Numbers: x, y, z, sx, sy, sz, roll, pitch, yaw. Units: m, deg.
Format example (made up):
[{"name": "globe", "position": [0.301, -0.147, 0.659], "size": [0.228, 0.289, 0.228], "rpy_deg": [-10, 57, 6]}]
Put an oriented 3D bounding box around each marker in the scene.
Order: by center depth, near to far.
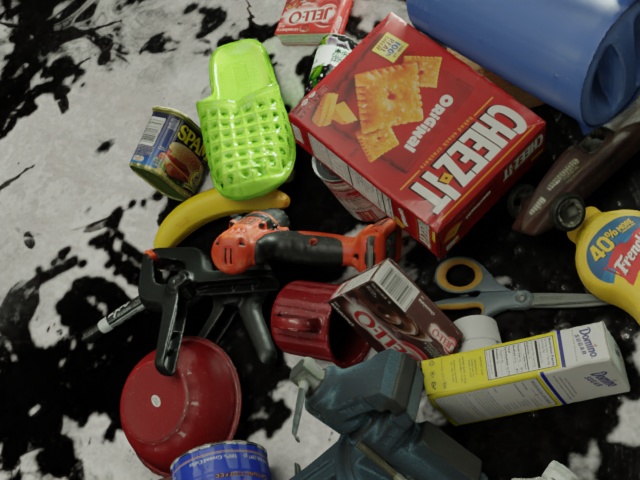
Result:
[{"name": "marker", "position": [-0.243, 0.092, 1.311], "size": [0.121, 0.020, 0.020], "rpy_deg": [-33, 53, 9]}]

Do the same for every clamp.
[{"name": "clamp", "position": [-0.158, 0.065, 1.211], "size": [0.164, 0.036, 0.210], "rpy_deg": [-42, 37, -18]}, {"name": "clamp", "position": [-0.103, 0.077, 1.233], "size": [0.120, 0.039, 0.171], "rpy_deg": [-12, 58, 20]}]

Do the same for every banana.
[{"name": "banana", "position": [-0.130, -0.029, 1.309], "size": [0.198, 0.037, 0.069], "rpy_deg": [-27, 78, 15]}]

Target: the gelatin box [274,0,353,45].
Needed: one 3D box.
[{"name": "gelatin box", "position": [-0.007, -0.291, 1.384], "size": [0.089, 0.030, 0.073], "rpy_deg": [6, 67, 31]}]

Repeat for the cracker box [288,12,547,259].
[{"name": "cracker box", "position": [0.098, -0.112, 1.095], "size": [0.214, 0.072, 0.164], "rpy_deg": [40, 79, 24]}]

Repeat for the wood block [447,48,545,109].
[{"name": "wood block", "position": [0.250, -0.214, 1.168], "size": [0.206, 0.090, 0.091], "rpy_deg": [-17, 56, 20]}]

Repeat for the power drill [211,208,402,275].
[{"name": "power drill", "position": [-0.008, 0.001, 1.171], "size": [0.188, 0.184, 0.057], "rpy_deg": [1, 105, 15]}]

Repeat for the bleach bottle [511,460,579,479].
[{"name": "bleach bottle", "position": [0.141, 0.302, 0.964], "size": [0.103, 0.068, 0.250], "rpy_deg": [34, 81, 37]}]

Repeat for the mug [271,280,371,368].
[{"name": "mug", "position": [-0.005, 0.087, 1.129], "size": [0.082, 0.117, 0.093], "rpy_deg": [6, 94, 36]}]

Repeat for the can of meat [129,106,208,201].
[{"name": "can of meat", "position": [-0.184, -0.106, 1.336], "size": [0.058, 0.102, 0.084], "rpy_deg": [14, 74, 33]}]

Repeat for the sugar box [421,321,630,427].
[{"name": "sugar box", "position": [0.194, 0.128, 1.009], "size": [0.176, 0.093, 0.048], "rpy_deg": [-17, 58, 19]}]

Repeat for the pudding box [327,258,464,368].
[{"name": "pudding box", "position": [0.074, 0.078, 1.058], "size": [0.039, 0.113, 0.090], "rpy_deg": [-48, 9, -34]}]

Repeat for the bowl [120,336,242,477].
[{"name": "bowl", "position": [-0.167, 0.182, 1.179], "size": [0.162, 0.055, 0.162], "rpy_deg": [-9, 72, 28]}]

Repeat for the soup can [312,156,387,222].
[{"name": "soup can", "position": [0.043, -0.071, 1.193], "size": [0.069, 0.102, 0.068], "rpy_deg": [-13, 58, 22]}]

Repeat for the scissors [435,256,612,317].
[{"name": "scissors", "position": [0.199, 0.046, 1.099], "size": [0.202, 0.016, 0.096], "rpy_deg": [-16, 58, 20]}]

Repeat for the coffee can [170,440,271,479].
[{"name": "coffee can", "position": [-0.091, 0.287, 1.070], "size": [0.103, 0.102, 0.140], "rpy_deg": [-23, 55, 15]}]

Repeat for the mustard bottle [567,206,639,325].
[{"name": "mustard bottle", "position": [0.305, 0.025, 1.027], "size": [0.096, 0.058, 0.192], "rpy_deg": [-41, 52, -5]}]

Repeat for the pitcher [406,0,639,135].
[{"name": "pitcher", "position": [0.207, -0.226, 1.055], "size": [0.243, 0.144, 0.149], "rpy_deg": [34, 91, 33]}]

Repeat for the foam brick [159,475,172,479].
[{"name": "foam brick", "position": [-0.172, 0.292, 1.142], "size": [0.078, 0.053, 0.051], "rpy_deg": [-24, 56, 16]}]
